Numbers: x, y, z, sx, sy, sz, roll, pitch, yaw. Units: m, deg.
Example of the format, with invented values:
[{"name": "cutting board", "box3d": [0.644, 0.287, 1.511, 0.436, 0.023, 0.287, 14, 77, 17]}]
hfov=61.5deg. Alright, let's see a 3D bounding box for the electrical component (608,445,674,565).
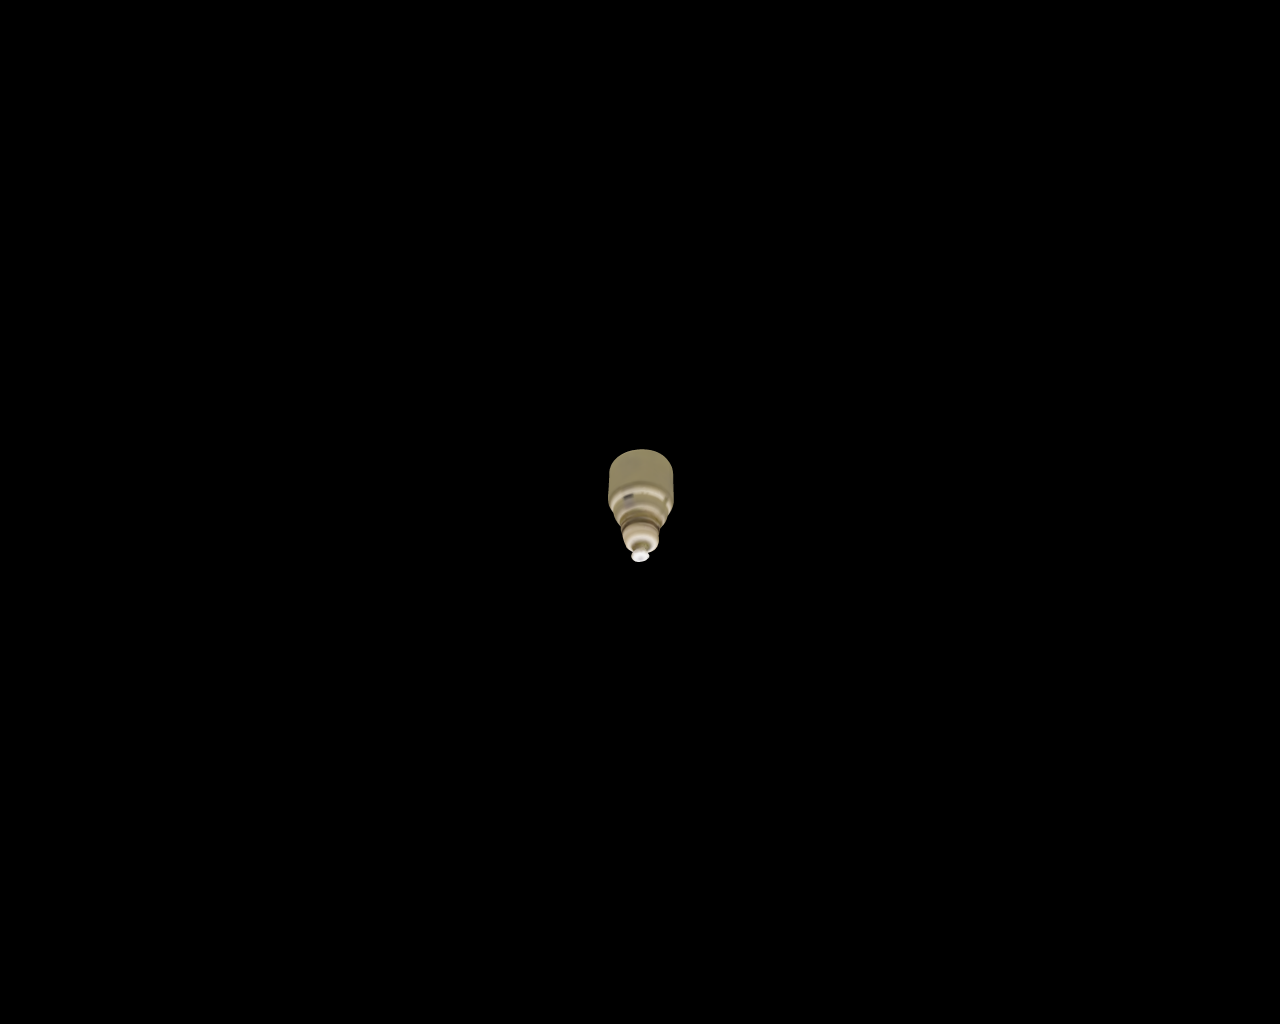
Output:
[{"name": "electrical component", "box3d": [0.001, -0.003, 0.650, 0.040, 0.078, 0.040, 0, -39, 0]}]
